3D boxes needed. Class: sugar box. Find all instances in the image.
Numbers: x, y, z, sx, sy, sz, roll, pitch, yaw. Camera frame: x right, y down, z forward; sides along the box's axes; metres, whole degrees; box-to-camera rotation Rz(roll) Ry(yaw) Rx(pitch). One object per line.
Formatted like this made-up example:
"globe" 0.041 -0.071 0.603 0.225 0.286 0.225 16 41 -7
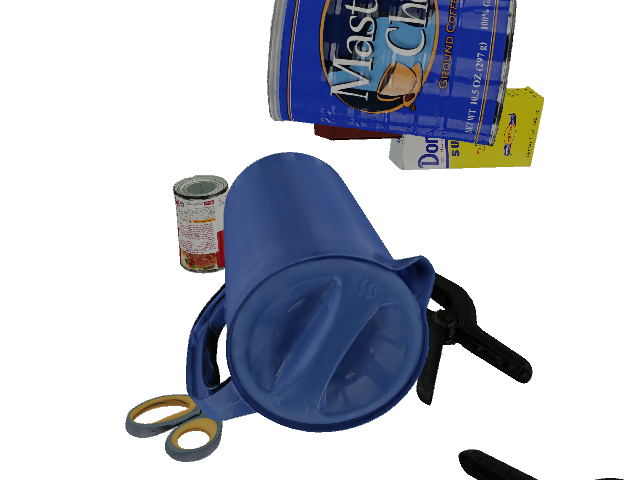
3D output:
"sugar box" 0.175 -0.134 1.280 0.176 0.093 0.048 -5 28 -20

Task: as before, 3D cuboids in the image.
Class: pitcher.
"pitcher" -0.020 0.028 0.792 0.149 0.145 0.243 6 23 -12

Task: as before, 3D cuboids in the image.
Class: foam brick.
"foam brick" 0.037 -0.128 1.054 0.078 0.051 0.053 -4 14 -20

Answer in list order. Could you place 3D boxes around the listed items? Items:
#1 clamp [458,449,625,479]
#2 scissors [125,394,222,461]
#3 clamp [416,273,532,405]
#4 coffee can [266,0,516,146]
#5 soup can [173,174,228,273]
"clamp" 0.194 0.236 0.855 0.210 0.036 0.164 0 34 24
"scissors" -0.081 0.157 0.998 0.201 0.016 0.096 -11 33 -29
"clamp" 0.140 0.092 1.088 0.120 0.171 0.039 0 -44 -15
"coffee can" 0.044 -0.118 0.666 0.140 0.103 0.103 7 1 5
"soup can" -0.142 -0.021 1.297 0.068 0.102 0.068 -2 27 1
